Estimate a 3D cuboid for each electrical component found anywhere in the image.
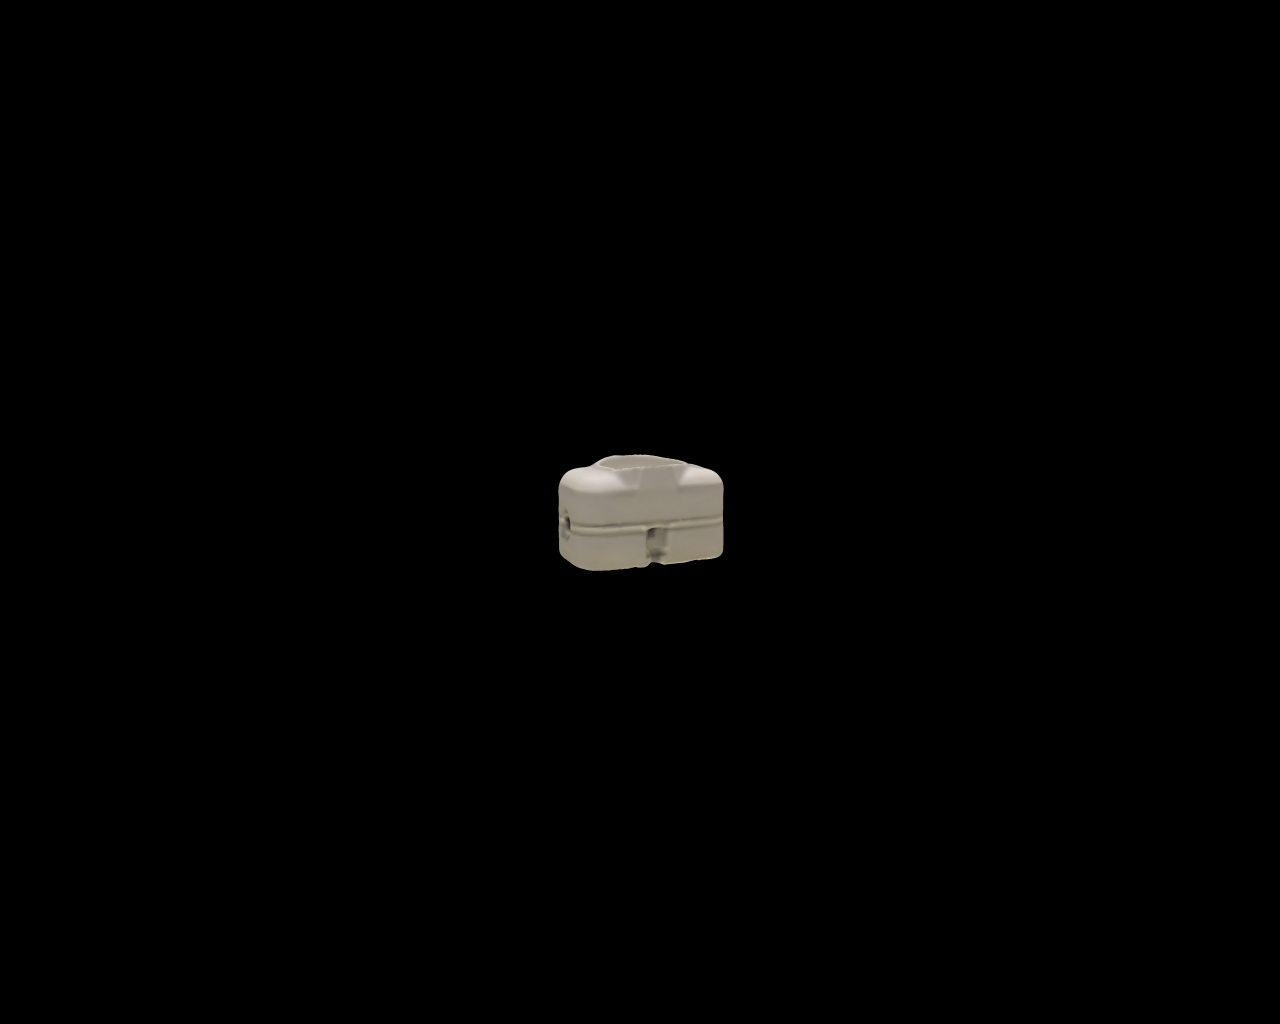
[{"bbox_3d":[0.001,-0.003,0.650,0.095,0.059,0.054,-4,12,-20],"label":"electrical component"}]
